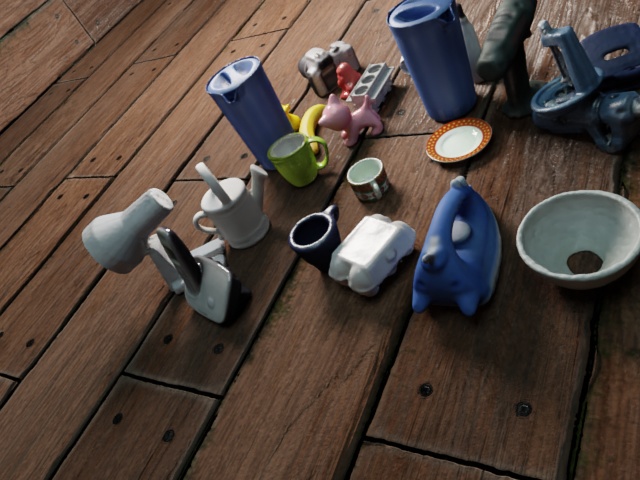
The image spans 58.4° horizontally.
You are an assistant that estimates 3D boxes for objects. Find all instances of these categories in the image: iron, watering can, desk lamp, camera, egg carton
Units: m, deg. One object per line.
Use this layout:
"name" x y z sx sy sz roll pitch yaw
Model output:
"iron" 0.208 -0.014 0.880 0.118 0.142 0.258 -1 48 32
"watering can" -0.184 -0.085 1.161 0.100 0.195 0.173 21 62 44
"desk lamp" -0.327 0.006 1.143 0.203 0.214 0.117 -27 40 6
"camera" 0.007 -0.468 1.510 0.143 0.101 0.136 -40 40 -10
"egg carton" 0.090 0.024 0.972 0.107 0.070 0.150 22 63 44

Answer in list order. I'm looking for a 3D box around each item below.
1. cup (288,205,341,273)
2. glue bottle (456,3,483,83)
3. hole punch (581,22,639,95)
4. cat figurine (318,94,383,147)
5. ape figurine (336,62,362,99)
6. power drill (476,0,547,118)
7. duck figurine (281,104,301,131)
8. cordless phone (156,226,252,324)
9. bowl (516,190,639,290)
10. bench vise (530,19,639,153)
"cup" 0.009 0.004 1.025 0.091 0.095 0.118 13 57 41
"glue bottle" 0.313 -0.421 1.211 0.037 0.174 0.078 -22 40 12
"hole punch" 0.537 -0.326 1.034 0.108 0.091 0.101 -17 42 17
"cat figurine" 0.062 -0.273 1.260 0.127 0.118 0.067 -24 40 9
"ape figurine" 0.069 -0.391 1.398 0.076 0.092 0.077 -20 41 14
"power drill" 0.369 -0.349 1.071 0.075 0.209 0.230 11 56 40
"duck figurine" -0.109 -0.307 1.429 0.104 0.086 0.077 -10 44 25
"cordless phone" -0.223 0.058 1.045 0.147 0.186 0.094 17 59 42
"bowl" 0.367 0.011 0.805 0.167 0.075 0.167 -17 41 16
"bench vise" 0.435 -0.259 0.928 0.206 0.220 0.122 9 54 38
